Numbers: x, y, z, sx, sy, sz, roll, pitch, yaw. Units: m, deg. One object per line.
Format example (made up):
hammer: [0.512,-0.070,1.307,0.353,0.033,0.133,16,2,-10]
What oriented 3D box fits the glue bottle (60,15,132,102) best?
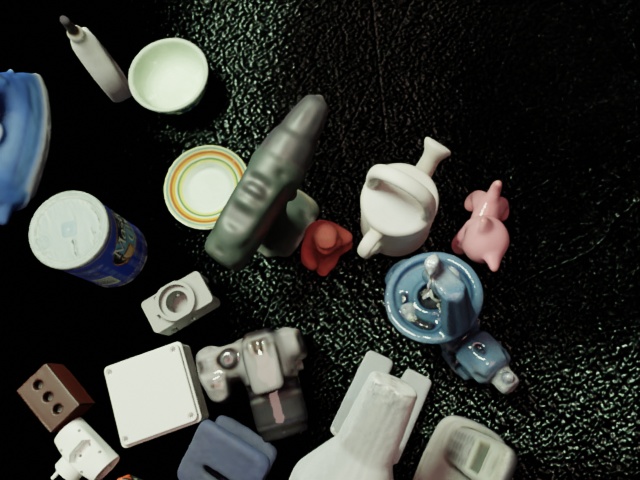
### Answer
glue bottle: [-0.333,-0.273,0.838,0.037,0.173,0.078,-31,76,-4]

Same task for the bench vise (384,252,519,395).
bench vise: [0.170,0.085,0.690,0.207,0.220,0.121,31,80,11]

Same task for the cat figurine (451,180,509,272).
cat figurine: [0.222,-0.018,0.766,0.067,0.118,0.128,16,77,8]

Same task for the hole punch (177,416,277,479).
hole punch: [-0.118,0.290,0.724,0.108,0.091,0.101,28,79,10]

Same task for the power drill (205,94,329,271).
power drill: [-0.056,-0.056,0.747,0.075,0.208,0.230,31,80,11]

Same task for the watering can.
watering can: [0.104,-0.055,0.744,0.101,0.194,0.173,13,77,7]

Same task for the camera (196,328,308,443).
camera: [-0.078,0.191,0.741,0.143,0.101,0.137,-16,75,0]

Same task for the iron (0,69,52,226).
iron: [-0.483,-0.160,0.835,0.118,0.141,0.258,8,76,6]

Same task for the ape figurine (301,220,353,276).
ape figurine: [0.007,0.003,0.788,0.078,0.092,0.076,-13,75,1]

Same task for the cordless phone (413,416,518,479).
cordless phone: [0.166,0.284,0.658,0.094,0.185,0.148,22,78,9]

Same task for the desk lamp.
desk lamp: [0.053,0.231,0.664,0.117,0.213,0.203,24,79,10]
